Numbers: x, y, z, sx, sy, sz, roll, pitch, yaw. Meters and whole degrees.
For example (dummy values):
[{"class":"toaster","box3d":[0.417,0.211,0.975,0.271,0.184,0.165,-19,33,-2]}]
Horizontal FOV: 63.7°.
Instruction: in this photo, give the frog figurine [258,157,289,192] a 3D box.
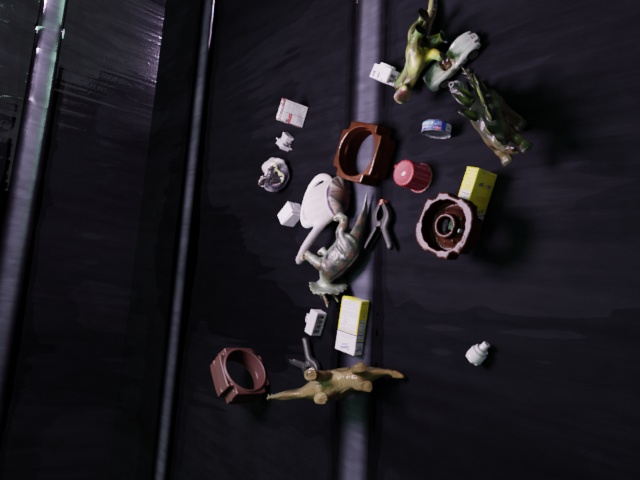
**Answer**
[{"class":"frog figurine","box3d":[-0.186,-0.274,2.131,0.161,0.122,0.135,-87,11,-73]}]

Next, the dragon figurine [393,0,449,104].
[{"class":"dragon figurine","box3d":[0.288,-0.575,1.609,0.238,0.122,0.420,-50,18,48]}]

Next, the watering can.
[{"class":"watering can","box3d":[0.006,-0.091,1.816,0.222,0.103,0.355,-21,52,45]}]
